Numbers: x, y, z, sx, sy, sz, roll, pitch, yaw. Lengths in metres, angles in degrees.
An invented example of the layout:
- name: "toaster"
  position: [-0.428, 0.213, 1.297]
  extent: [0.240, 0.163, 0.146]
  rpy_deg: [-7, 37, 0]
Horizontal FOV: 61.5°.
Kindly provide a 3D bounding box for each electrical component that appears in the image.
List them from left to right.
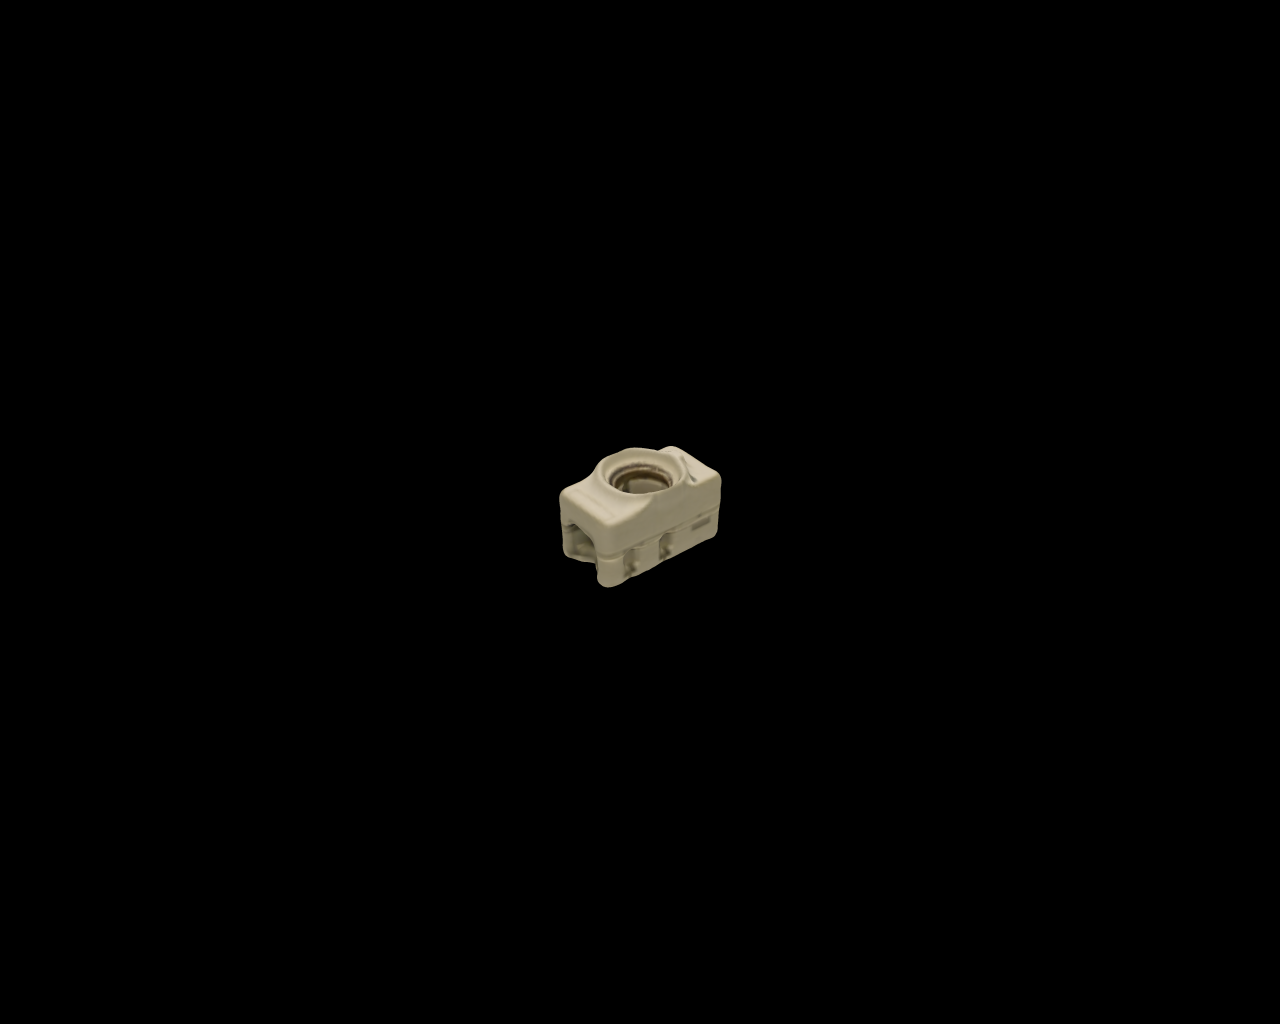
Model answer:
- name: "electrical component"
  position: [0.001, -0.003, 0.650]
  extent: [0.090, 0.055, 0.050]
  rpy_deg: [-24, 41, -31]
